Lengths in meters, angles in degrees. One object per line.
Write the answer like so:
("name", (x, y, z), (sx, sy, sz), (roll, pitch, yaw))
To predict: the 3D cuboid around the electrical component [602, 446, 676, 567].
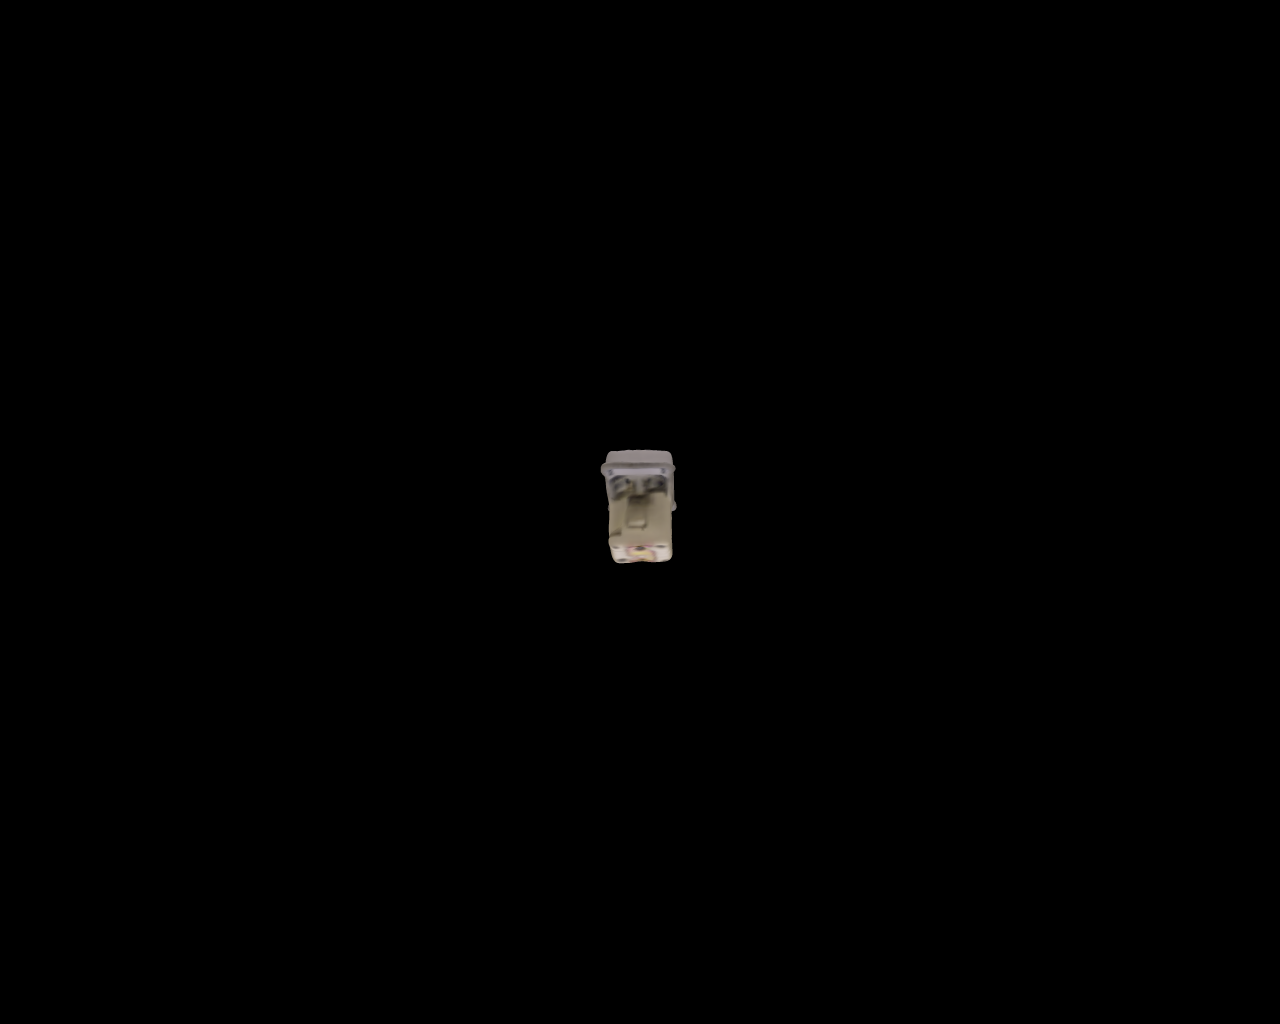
("electrical component", (0.001, -0.003, 0.650), (0.042, 0.064, 0.081), (-1, -19, 4))
